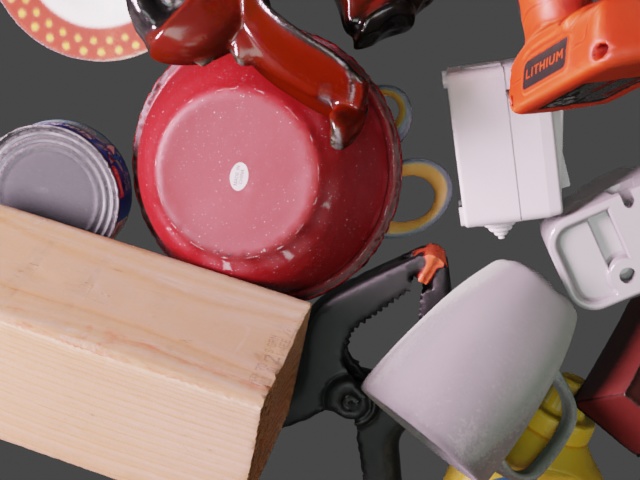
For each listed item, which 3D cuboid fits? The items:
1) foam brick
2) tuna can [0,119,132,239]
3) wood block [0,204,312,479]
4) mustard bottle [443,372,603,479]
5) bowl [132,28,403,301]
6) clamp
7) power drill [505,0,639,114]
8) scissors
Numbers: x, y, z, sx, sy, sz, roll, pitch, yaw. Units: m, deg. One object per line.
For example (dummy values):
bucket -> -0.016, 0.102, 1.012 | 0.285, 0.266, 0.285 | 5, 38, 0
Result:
foam brick -> 0.187, 0.072, 0.584 | 0.053, 0.051, 0.078 | 39, 67, -6
tuna can -> -0.155, -0.027, 0.627 | 0.086, 0.033, 0.086 | 2, 104, 6
wood block -> -0.119, 0.060, 0.577 | 0.206, 0.090, 0.091 | 17, 127, 8
mustard bottle -> 0.115, 0.166, 0.628 | 0.096, 0.058, 0.192 | 17, 104, -8
bowl -> -0.038, -0.038, 0.587 | 0.162, 0.055, 0.162 | 2, 98, 14
clamp -> 0.009, 0.091, 0.635 | 0.164, 0.036, 0.210 | 22, 107, 1
power drill -> 0.115, -0.160, 0.472 | 0.057, 0.184, 0.187 | -8, 84, -12
scissors -> -0.004, 0.001, 0.625 | 0.096, 0.016, 0.202 | 39, 104, -1
